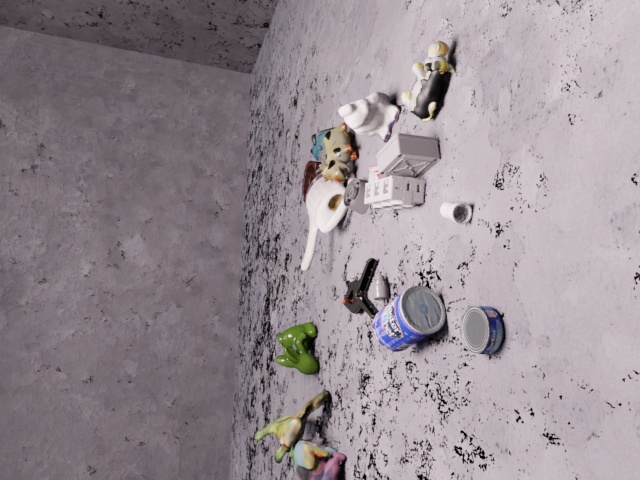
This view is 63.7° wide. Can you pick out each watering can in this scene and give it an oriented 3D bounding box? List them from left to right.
[{"bbox_3d":[0.005,-0.085,1.684,0.344,0.103,0.228,-59,26,13],"label":"watering can"}]

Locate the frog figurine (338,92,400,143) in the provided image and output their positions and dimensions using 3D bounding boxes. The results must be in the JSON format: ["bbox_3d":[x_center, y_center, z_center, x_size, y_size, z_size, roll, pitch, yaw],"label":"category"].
[{"bbox_3d":[0.120,-0.340,1.389,0.135,0.159,0.125,129,145,-59],"label":"frog figurine"}]

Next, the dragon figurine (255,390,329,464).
[{"bbox_3d":[-0.055,0.562,1.624,0.241,0.123,0.411,-42,-9,14],"label":"dragon figurine"}]
